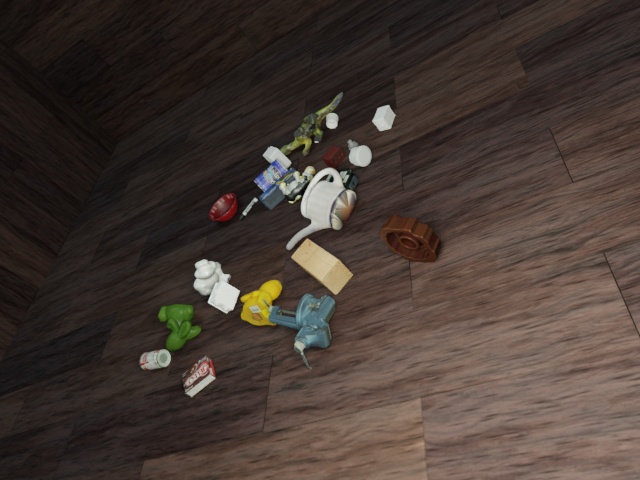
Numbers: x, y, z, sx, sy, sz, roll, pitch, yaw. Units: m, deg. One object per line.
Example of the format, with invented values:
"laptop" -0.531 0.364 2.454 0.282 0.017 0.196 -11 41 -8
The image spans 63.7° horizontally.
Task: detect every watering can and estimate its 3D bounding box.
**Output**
"watering can" 0.006 -0.095 1.894 0.226 0.103 0.347 23 91 42

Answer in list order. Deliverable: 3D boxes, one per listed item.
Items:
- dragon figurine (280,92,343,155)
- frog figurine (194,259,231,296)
"dragon figurine" -0.050 -0.530 2.371 0.408 0.121 0.246 -46 24 7
"frog figurine" -0.446 0.141 2.028 0.138 0.157 0.124 -48 35 -7
